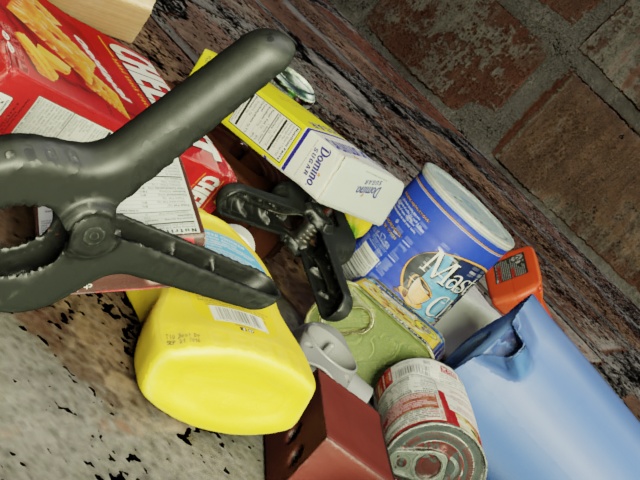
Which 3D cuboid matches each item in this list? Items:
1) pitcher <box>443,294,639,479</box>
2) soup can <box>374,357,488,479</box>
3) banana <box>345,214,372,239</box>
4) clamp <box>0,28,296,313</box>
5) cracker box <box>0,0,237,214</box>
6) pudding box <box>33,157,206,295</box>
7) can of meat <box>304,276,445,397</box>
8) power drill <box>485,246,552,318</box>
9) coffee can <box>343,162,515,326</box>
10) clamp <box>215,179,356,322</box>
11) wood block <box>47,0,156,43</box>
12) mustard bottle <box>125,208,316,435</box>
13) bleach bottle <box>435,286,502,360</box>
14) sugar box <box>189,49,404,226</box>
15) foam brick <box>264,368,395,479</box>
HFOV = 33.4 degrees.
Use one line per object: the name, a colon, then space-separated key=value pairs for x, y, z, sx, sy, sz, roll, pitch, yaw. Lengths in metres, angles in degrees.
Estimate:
pitcher: x=0.191 y=0.172 z=0.828 sx=0.243 sy=0.145 sz=0.149 roll=48 pitch=28 yaw=7
soup can: x=0.072 y=0.129 z=0.721 sx=0.068 sy=0.068 sz=0.102 roll=39 pitch=14 yaw=-13
banana: x=-0.008 y=-0.068 z=0.928 sx=0.198 sy=0.037 sz=0.069 roll=51 pitch=12 yaw=27
clamp: x=-0.105 y=-0.022 z=0.499 sx=0.209 sy=0.165 sz=0.036 roll=-6 pitch=39 yaw=-24
cracker box: x=-0.174 y=-0.099 z=0.722 sx=0.213 sy=0.072 sz=0.164 roll=25 pitch=23 yaw=-52
pudding box: x=-0.117 y=-0.014 z=0.608 sx=0.090 sy=0.039 sz=0.113 roll=-3 pitch=34 yaw=-15
can of meat: x=0.046 y=0.074 z=0.829 sx=0.102 sy=0.057 sz=0.083 roll=41 pitch=13 yaw=9
power drill: x=0.231 y=0.114 z=1.101 sx=0.184 sy=0.057 sz=0.187 roll=-86 pitch=152 yaw=-65
coffee can: x=0.082 y=0.018 z=0.920 sx=0.102 sy=0.140 sz=0.103 roll=39 pitch=15 yaw=-13
clamp: x=-0.005 y=0.001 z=0.781 sx=0.120 sy=0.039 sz=0.171 roll=54 pitch=20 yaw=5
wood block: x=-0.215 y=-0.225 z=0.763 sx=0.205 sy=0.091 sz=0.090 roll=16 pitch=-10 yaw=-17
mustard bottle: x=-0.070 y=0.033 z=0.638 sx=0.096 sy=0.058 sz=0.192 roll=16 pitch=25 yaw=-25
bleach bottle: x=0.113 y=0.036 z=1.110 sx=0.102 sy=0.068 sz=0.251 roll=35 pitch=14 yaw=-20
sugar box: x=-0.022 y=-0.081 z=0.835 sx=0.176 sy=0.048 sz=0.093 roll=37 pitch=11 yaw=34
foam brick: x=0.004 y=0.121 z=0.598 sx=0.051 sy=0.053 sz=0.078 roll=38 pitch=14 yaw=-17
